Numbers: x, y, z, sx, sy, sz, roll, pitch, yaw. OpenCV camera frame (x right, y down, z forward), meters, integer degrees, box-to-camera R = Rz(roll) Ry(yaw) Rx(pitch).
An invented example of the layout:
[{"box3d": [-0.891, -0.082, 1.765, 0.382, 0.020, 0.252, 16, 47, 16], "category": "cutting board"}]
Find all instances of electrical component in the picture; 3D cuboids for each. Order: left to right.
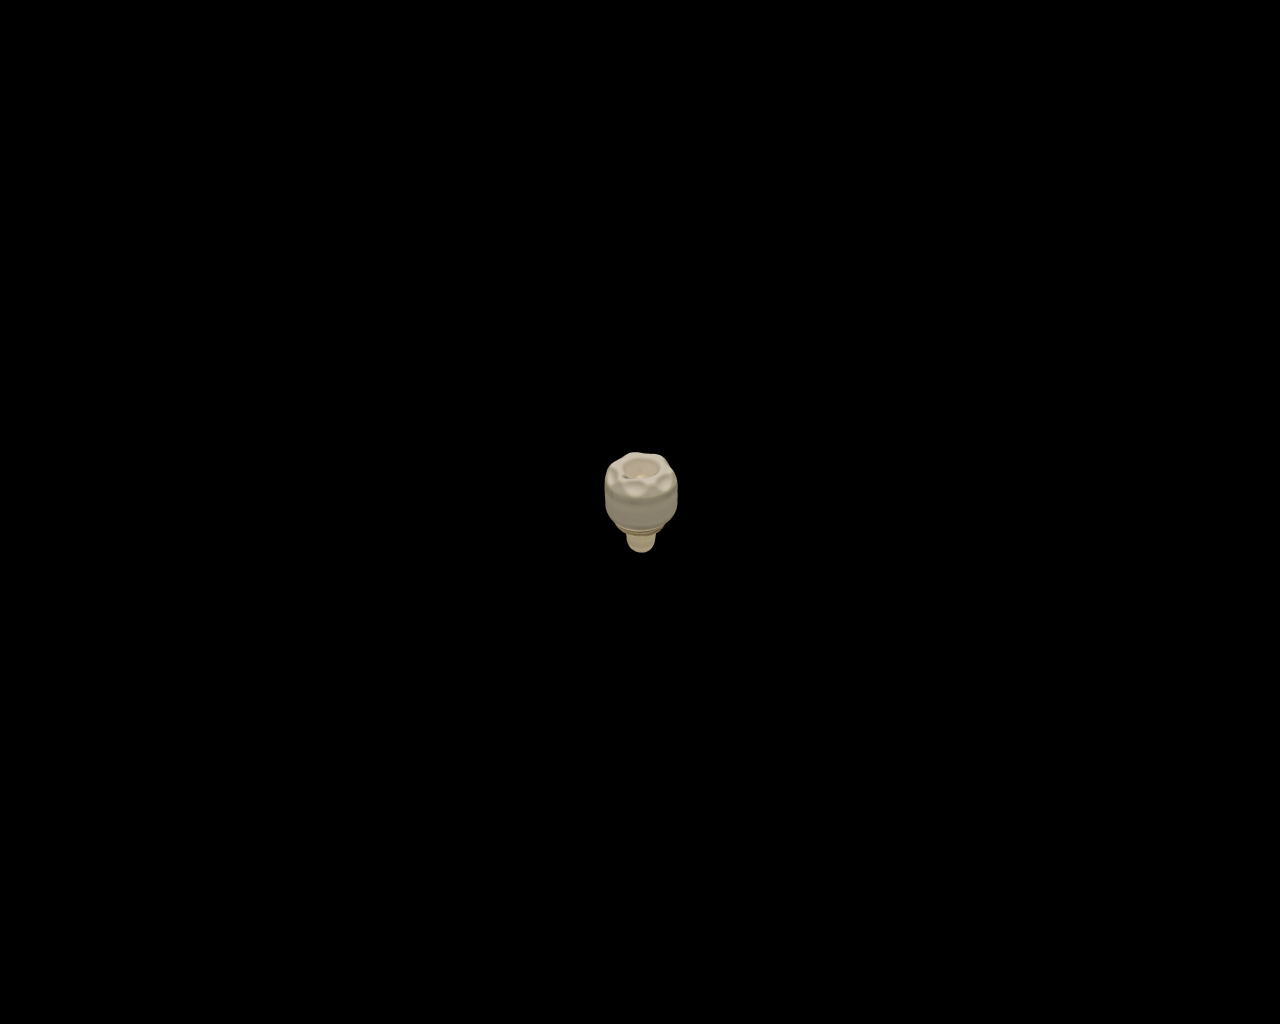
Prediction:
[{"box3d": [0.001, -0.003, 0.650, 0.043, 0.062, 0.043, 0, 36, 0], "category": "electrical component"}]
